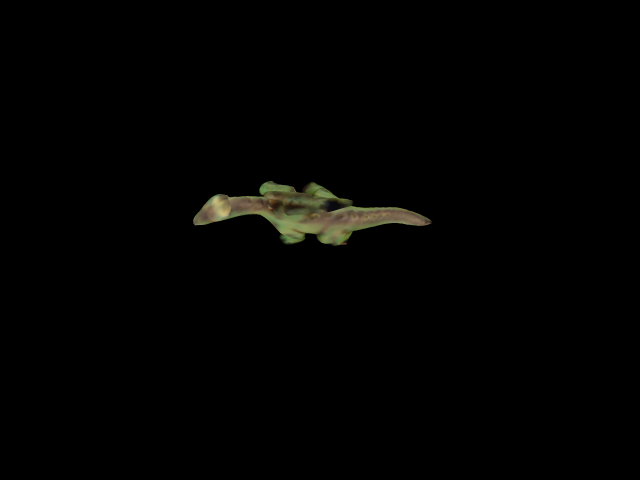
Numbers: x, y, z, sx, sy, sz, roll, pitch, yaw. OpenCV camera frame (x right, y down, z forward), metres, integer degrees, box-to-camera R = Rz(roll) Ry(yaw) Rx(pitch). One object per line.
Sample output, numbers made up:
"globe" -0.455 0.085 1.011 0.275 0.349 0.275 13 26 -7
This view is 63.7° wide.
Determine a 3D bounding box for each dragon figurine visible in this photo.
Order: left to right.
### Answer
"dragon figurine" 0.003 -0.043 0.850 0.410 0.122 0.243 0 2 0
